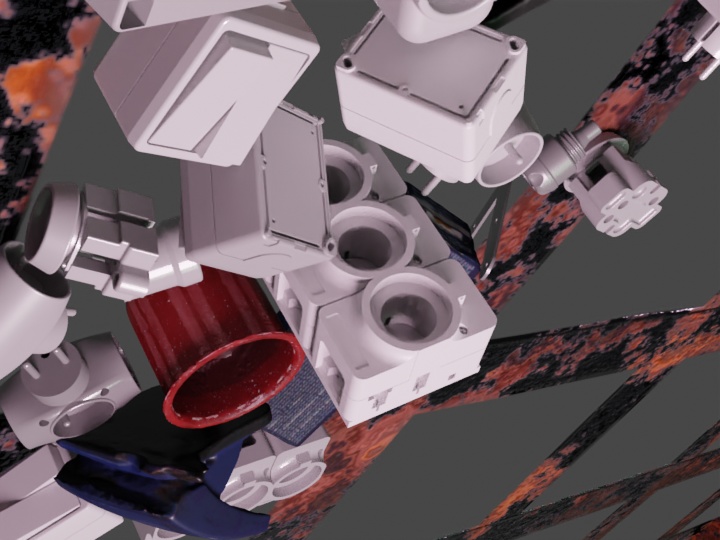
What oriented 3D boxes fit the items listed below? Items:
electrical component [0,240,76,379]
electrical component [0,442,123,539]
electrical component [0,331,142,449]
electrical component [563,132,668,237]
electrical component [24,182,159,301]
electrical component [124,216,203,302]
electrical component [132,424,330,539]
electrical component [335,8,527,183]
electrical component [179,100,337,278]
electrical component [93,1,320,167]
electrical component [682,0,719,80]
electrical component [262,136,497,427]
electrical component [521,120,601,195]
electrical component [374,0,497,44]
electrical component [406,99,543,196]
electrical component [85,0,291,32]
[{"bbox_3d":[-0.188,0.027,0.590,0.077,0.043,0.079,-45,159,14],"label":"electrical component"},{"bbox_3d":[-0.229,0.170,0.759,0.096,0.061,0.061,-32,152,0],"label":"electrical component"},{"bbox_3d":[-0.182,0.067,0.657,0.077,0.044,0.079,-27,155,-9],"label":"electrical component"},{"bbox_3d":[0.188,-0.066,0.808,0.058,0.057,0.078,-44,150,21],"label":"electrical component"},{"bbox_3d":[-0.138,-0.018,0.553,0.055,0.066,0.048,16,129,-30],"label":"electrical component"},{"bbox_3d":[-0.118,-0.005,0.614,0.046,0.040,0.040,-20,150,-12],"label":"electrical component"},{"bbox_3d":[-0.108,0.160,0.866,0.150,0.061,0.089,-14,147,-30],"label":"electrical component"},{"bbox_3d":[0.032,-0.097,0.568,0.061,0.096,0.061,-55,160,-22],"label":"electrical component"},{"bbox_3d":[-0.058,-0.049,0.562,0.061,0.096,0.062,-15,163,30],"label":"electrical component"},{"bbox_3d":[-0.066,-0.098,0.492,0.062,0.061,0.096,5,135,-49],"label":"electrical component"},{"bbox_3d":[0.244,-0.160,0.703,0.047,0.065,0.076,1,138,-46],"label":"electrical component"},{"bbox_3d":[0.000,0.000,0.622,0.089,0.150,0.061,-20,151,-22],"label":"electrical component"},{"bbox_3d":[0.143,-0.083,0.759,0.061,0.035,0.035,-38,152,6],"label":"electrical component"},{"bbox_3d":[0.037,-0.157,0.504,0.054,0.059,0.095,-21,150,-20],"label":"electrical component"},{"bbox_3d":[0.057,-0.078,0.632,0.044,0.077,0.079,4,136,-49],"label":"electrical component"},{"bbox_3d":[-0.052,-0.152,0.397,0.109,0.056,0.108,-27,157,-47],"label":"electrical component"}]
